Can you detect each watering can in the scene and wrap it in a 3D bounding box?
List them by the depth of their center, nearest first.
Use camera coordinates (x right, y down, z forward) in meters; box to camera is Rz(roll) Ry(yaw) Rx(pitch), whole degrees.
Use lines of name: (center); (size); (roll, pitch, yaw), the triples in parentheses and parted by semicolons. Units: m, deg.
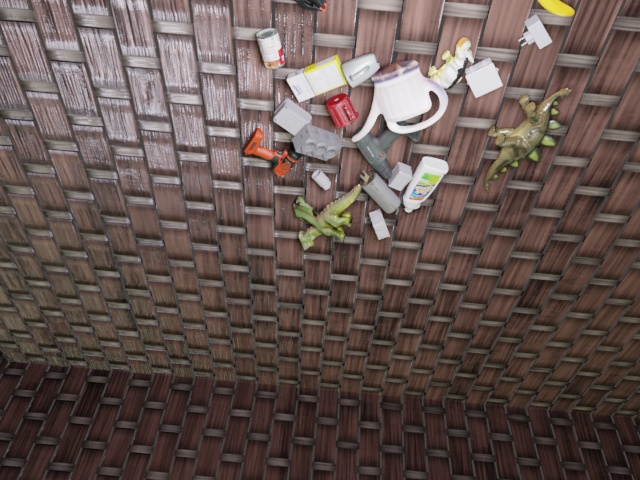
watering can: (0.225, -0.437, 1.634); (0.346, 0.221, 0.106); (-11, 22, 29)

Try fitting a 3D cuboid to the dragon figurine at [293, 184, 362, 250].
dragon figurine: (0.006, -0.102, 2.031); (0.243, 0.400, 0.125); (17, 43, 0)
